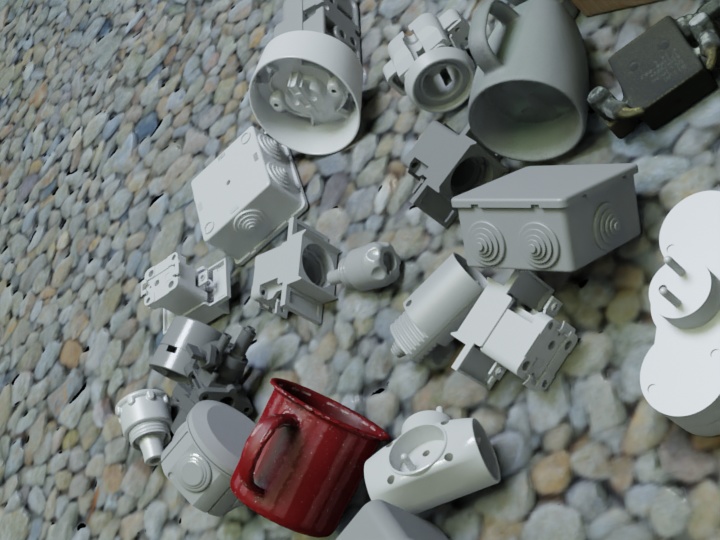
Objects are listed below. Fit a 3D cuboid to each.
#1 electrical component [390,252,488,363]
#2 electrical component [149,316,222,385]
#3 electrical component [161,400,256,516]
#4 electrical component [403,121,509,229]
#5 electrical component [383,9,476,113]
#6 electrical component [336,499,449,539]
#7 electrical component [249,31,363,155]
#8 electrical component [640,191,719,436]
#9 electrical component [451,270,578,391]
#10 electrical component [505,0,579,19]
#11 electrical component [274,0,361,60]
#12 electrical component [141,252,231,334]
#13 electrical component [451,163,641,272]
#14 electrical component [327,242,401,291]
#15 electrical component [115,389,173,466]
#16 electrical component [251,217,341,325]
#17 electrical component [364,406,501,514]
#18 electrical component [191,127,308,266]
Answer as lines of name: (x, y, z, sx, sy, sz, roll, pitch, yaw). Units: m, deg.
electrical component: (0.053, 0.031, 0.755, 0.081, 0.043, 0.043, -46, 42, 13)
electrical component: (-0.144, 0.070, 0.914, 0.055, 0.055, 0.047, 4, 65, 45)
electrical component: (-0.106, 0.142, 0.813, 0.051, 0.080, 0.080, -49, 41, 17)
electrical component: (0.069, -0.078, 0.808, 0.081, 0.042, 0.064, -52, 40, 5)
electrical component: (0.059, -0.162, 0.858, 0.078, 0.058, 0.057, -39, 42, 20)
electrical component: (0.010, 0.208, 0.660, 0.113, 0.078, 0.057, -51, 38, 7)
electrical component: (-0.045, -0.154, 0.926, 0.099, 0.099, 0.064, -17, 49, 37)
electrical component: (0.189, 0.017, 0.608, 0.052, 0.074, 0.138, -6, 62, 42)
electrical component: (0.102, 0.043, 0.701, 0.064, 0.042, 0.081, 34, 92, 48)
electrical component: (0.135, -0.210, 0.815, 0.045, 0.055, 0.045, -23, 51, 33)
electrical component: (-0.039, -0.215, 0.987, 0.059, 0.054, 0.095, -25, 50, 31)
electrical component: (-0.154, 0.019, 0.947, 0.081, 0.064, 0.042, -30, 49, 27)
electrical component: (0.122, -0.034, 0.692, 0.100, 0.100, 0.048, 4, 110, 45)
electrical component: (0.000, 0.000, 0.832, 0.061, 0.035, 0.035, -17, 55, 40)
electrical component: (-0.180, 0.136, 0.916, 0.048, 0.048, 0.062, -37, 52, 22)
electrical component: (-0.054, 0.004, 0.876, 0.064, 0.042, 0.081, -20, 52, 37)
electrical component: (0.046, 0.118, 0.703, 0.077, 0.044, 0.079, -24, 30, 15)
electrical component: (-0.102, -0.068, 0.961, 0.100, 0.048, 0.099, -39, 44, 20)
